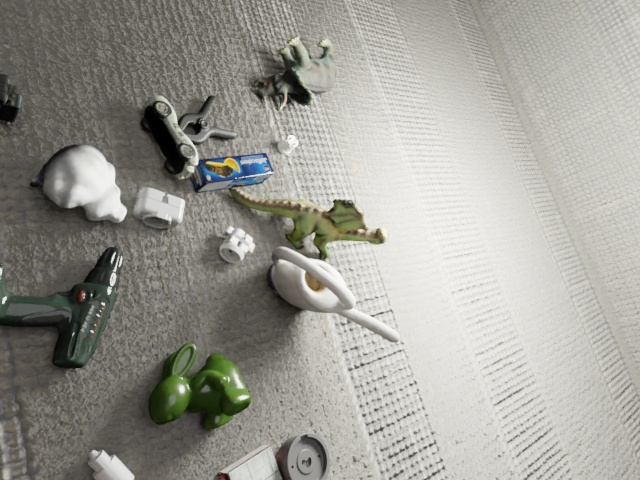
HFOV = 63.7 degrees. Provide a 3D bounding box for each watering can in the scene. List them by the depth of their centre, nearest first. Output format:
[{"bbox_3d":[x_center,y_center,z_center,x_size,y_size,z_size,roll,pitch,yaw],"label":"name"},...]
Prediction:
[{"bbox_3d":[0.012,0.129,1.174,0.344,0.223,0.105,41,69,-21],"label":"watering can"}]

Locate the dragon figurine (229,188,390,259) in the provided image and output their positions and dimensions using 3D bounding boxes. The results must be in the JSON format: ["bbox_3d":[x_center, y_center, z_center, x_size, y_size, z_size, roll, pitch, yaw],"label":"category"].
[{"bbox_3d":[0.004,-0.063,1.249,0.407,0.240,0.124,24,61,-32],"label":"dragon figurine"}]

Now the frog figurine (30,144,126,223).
[{"bbox_3d":[-0.437,-0.098,0.975,0.159,0.121,0.140,41,28,-2],"label":"frog figurine"}]
